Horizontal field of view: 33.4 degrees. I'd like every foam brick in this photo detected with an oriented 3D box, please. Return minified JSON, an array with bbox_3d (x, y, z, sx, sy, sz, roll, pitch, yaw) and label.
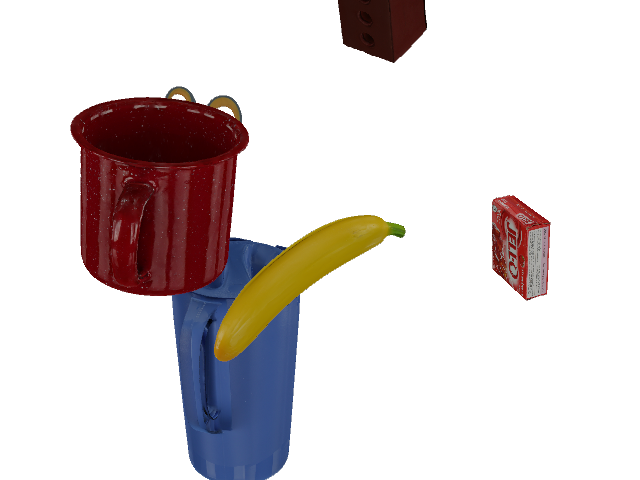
[{"bbox_3d":[0.049,-0.191,0.848,0.053,0.051,0.078,25,-31,26],"label":"foam brick"}]

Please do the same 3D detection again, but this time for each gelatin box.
[{"bbox_3d":[0.209,0.007,1.123,0.030,0.089,0.073,-14,30,-16],"label":"gelatin box"}]

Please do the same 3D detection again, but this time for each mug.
[{"bbox_3d":[-0.089,-0.018,0.568,0.093,0.081,0.117,7,28,0],"label":"mug"}]

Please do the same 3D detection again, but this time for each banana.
[{"bbox_3d":[-0.016,0.033,0.898,0.198,0.069,0.037,-34,44,0],"label":"banana"}]

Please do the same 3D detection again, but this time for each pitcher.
[{"bbox_3d":[-0.089,0.131,1.089,0.149,0.243,0.145,-11,29,-24],"label":"pitcher"}]

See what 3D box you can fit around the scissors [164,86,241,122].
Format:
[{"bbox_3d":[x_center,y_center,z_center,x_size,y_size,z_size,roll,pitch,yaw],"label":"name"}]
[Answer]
[{"bbox_3d":[-0.115,-0.073,1.153,0.096,0.202,0.016,-16,-4,-20],"label":"scissors"}]
